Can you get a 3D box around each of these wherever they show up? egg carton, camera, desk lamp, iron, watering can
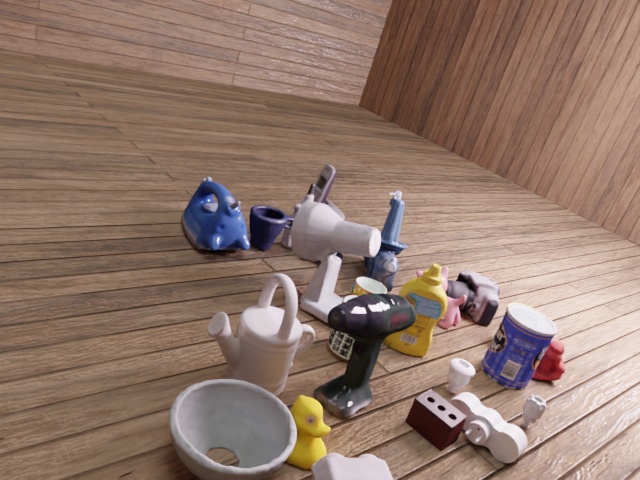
[{"bbox_3d":[0.049,0.335,0.715,0.107,0.069,0.150,10,24,-20],"label":"egg carton"},{"bbox_3d":[0.354,0.124,1.395,0.137,0.101,0.143,13,23,-14],"label":"camera"},{"bbox_3d":[0.029,0.047,1.176,0.202,0.213,0.118,28,24,22],"label":"desk lamp"},{"bbox_3d":[-0.251,-0.074,1.335,0.119,0.141,0.257,0,28,-37],"label":"iron"},{"bbox_3d":[-0.085,0.144,0.889,0.100,0.194,0.173,33,27,32],"label":"watering can"}]

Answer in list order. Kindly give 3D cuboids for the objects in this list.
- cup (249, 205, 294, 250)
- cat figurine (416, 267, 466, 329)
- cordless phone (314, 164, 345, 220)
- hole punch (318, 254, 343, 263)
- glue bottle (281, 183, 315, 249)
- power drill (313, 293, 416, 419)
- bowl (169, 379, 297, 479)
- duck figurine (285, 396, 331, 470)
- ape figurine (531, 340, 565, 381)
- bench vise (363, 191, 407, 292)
[{"bbox_3d":[-0.121,-0.023,1.379,0.118,0.095,0.091,7,25,-24],"label":"cup"},{"bbox_3d":[0.276,0.122,1.317,0.127,0.118,0.067,31,26,28],"label":"cat figurine"},{"bbox_3d":[0.016,-0.100,1.542,0.094,0.185,0.147,0,29,-37],"label":"cordless phone"},{"bbox_3d":[0.013,0.005,1.421,0.101,0.091,0.109,22,23,9],"label":"hole punch"},{"bbox_3d":[-0.042,-0.061,1.425,0.078,0.173,0.037,-7,33,-46],"label":"glue bottle"},{"bbox_3d":[0.065,0.175,0.915,0.075,0.208,0.230,32,26,29],"label":"power drill"},{"bbox_3d":[-0.119,0.262,0.748,0.167,0.075,0.167,16,23,-6],"label":"bowl"},{"bbox_3d":[-0.028,0.259,0.810,0.104,0.086,0.078,32,26,30],"label":"duck figurine"},{"bbox_3d":[0.484,0.251,1.212,0.077,0.092,0.076,31,25,28],"label":"ape figurine"},{"bbox_3d":[0.173,0.003,1.378,0.122,0.220,0.207,7,25,-25],"label":"bench vise"}]
